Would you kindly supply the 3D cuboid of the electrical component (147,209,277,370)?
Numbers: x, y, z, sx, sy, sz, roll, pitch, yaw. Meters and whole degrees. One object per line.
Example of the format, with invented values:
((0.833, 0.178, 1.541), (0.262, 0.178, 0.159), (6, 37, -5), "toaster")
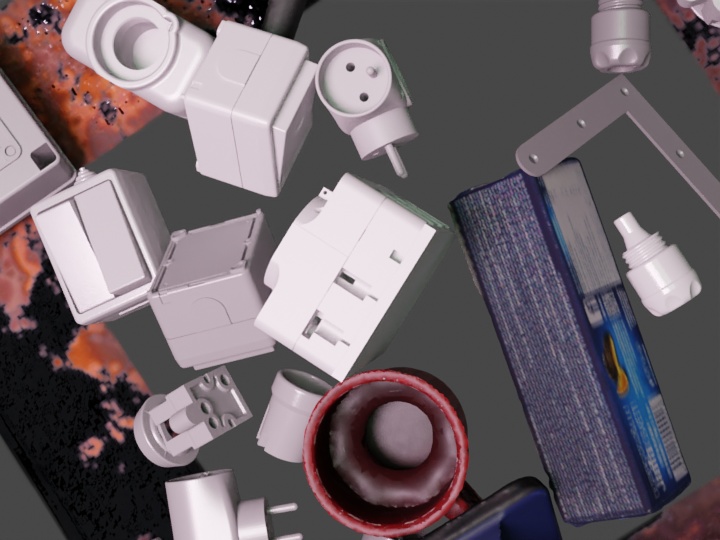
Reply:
((-0.081, 0.010, 0.648), (0.062, 0.096, 0.061), (-14, 116, 10), "electrical component")

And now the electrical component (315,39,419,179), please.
((0.010, -0.090, 0.631), (0.044, 0.077, 0.079), (-25, 87, 9), "electrical component")

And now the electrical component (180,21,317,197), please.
((-0.061, -0.089, 0.639), (0.061, 0.096, 0.061), (19, 64, 9), "electrical component")

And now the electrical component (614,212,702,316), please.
((0.170, -0.006, 0.628), (0.035, 0.035, 0.061), (-33, 83, 9), "electrical component")

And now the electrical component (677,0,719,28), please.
((0.214, -0.168, 0.605), (0.078, 0.057, 0.058), (-17, 88, 10), "electrical component")

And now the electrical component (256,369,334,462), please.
((-0.040, 0.090, 0.663), (0.040, 0.040, 0.046), (24, 100, 8), "electrical component")

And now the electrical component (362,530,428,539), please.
((-0.003, 0.189, 0.654), (0.079, 0.044, 0.077), (18, 94, 6), "electrical component")

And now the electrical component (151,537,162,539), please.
((-0.128, 0.206, 0.679), (0.040, 0.040, 0.078), (-32, 86, 9), "electrical component")

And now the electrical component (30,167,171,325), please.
((-0.159, -0.020, 0.669), (0.062, 0.061, 0.096), (-24, 87, 9), "electrical component")

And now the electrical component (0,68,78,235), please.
((-0.255, -0.074, 0.675), (0.109, 0.056, 0.108), (-37, 85, -8), "electrical component")

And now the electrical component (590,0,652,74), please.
((0.152, -0.147, 0.628), (0.035, 0.035, 0.061), (0, 89, 10), "electrical component")

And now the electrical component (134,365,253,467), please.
((-0.106, 0.092, 0.665), (0.055, 0.066, 0.048), (-32, 86, 28), "electrical component")

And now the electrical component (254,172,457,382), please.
((0.000, 0.000, 0.597), (0.062, 0.150, 0.089), (32, 96, 7), "electrical component")

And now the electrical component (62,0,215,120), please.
((-0.131, -0.136, 0.664), (0.095, 0.059, 0.053), (30, 96, 8), "electrical component")

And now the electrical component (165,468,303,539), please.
((-0.076, 0.162, 0.668), (0.079, 0.043, 0.077), (-10, 85, 1), "electrical component")
